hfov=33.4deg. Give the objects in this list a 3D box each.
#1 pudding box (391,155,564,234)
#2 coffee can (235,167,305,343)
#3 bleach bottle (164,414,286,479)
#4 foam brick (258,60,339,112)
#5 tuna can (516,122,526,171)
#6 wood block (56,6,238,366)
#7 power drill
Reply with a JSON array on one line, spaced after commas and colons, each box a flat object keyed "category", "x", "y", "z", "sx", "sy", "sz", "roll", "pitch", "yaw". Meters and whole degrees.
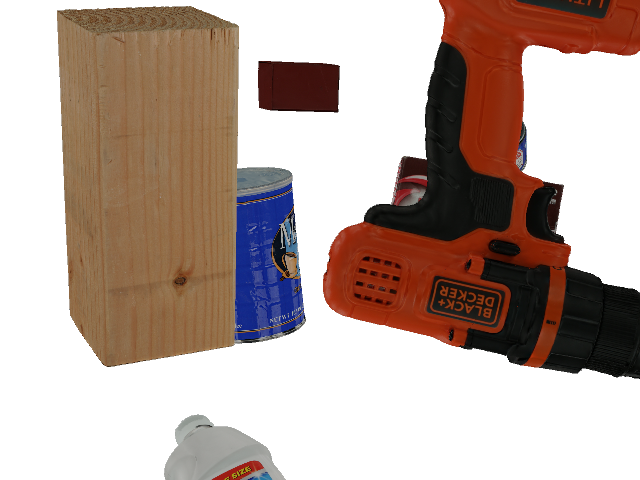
[{"category": "pudding box", "x": 0.101, "y": -0.003, "z": 0.727, "sx": 0.113, "sy": 0.090, "sz": 0.039, "roll": 10, "pitch": -4, "yaw": 1}, {"category": "coffee can", "x": -0.070, "y": 0.011, "z": 0.977, "sx": 0.103, "sy": 0.140, "sz": 0.103, "roll": -5, "pitch": 14, "yaw": 1}, {"category": "bleach bottle", "x": -0.054, "y": 0.207, "z": 0.720, "sx": 0.102, "sy": 0.068, "sz": 0.251, "roll": -16, "pitch": 34, "yaw": -19}, {"category": "foam brick", "x": -0.024, "y": -0.166, "z": 1.150, "sx": 0.078, "sy": 0.051, "sz": 0.053, "roll": -1, "pitch": 12, "yaw": -19}, {"category": "tuna can", "x": 0.140, "y": -0.085, "z": 0.945, "sx": 0.086, "sy": 0.034, "sz": 0.086, "roll": -5, "pitch": 40, "yaw": 4}, {"category": "wood block", "x": -0.109, "y": -0.037, "z": 0.673, "sx": 0.090, "sy": 0.206, "sz": 0.090, "roll": -7, "pitch": 22, "yaw": -25}, {"category": "power drill", "x": 0.107, "y": -0.033, "z": 0.508, "sx": 0.184, "sy": 0.188, "sz": 0.057, "roll": 12, "pitch": 4, "yaw": -1}]
